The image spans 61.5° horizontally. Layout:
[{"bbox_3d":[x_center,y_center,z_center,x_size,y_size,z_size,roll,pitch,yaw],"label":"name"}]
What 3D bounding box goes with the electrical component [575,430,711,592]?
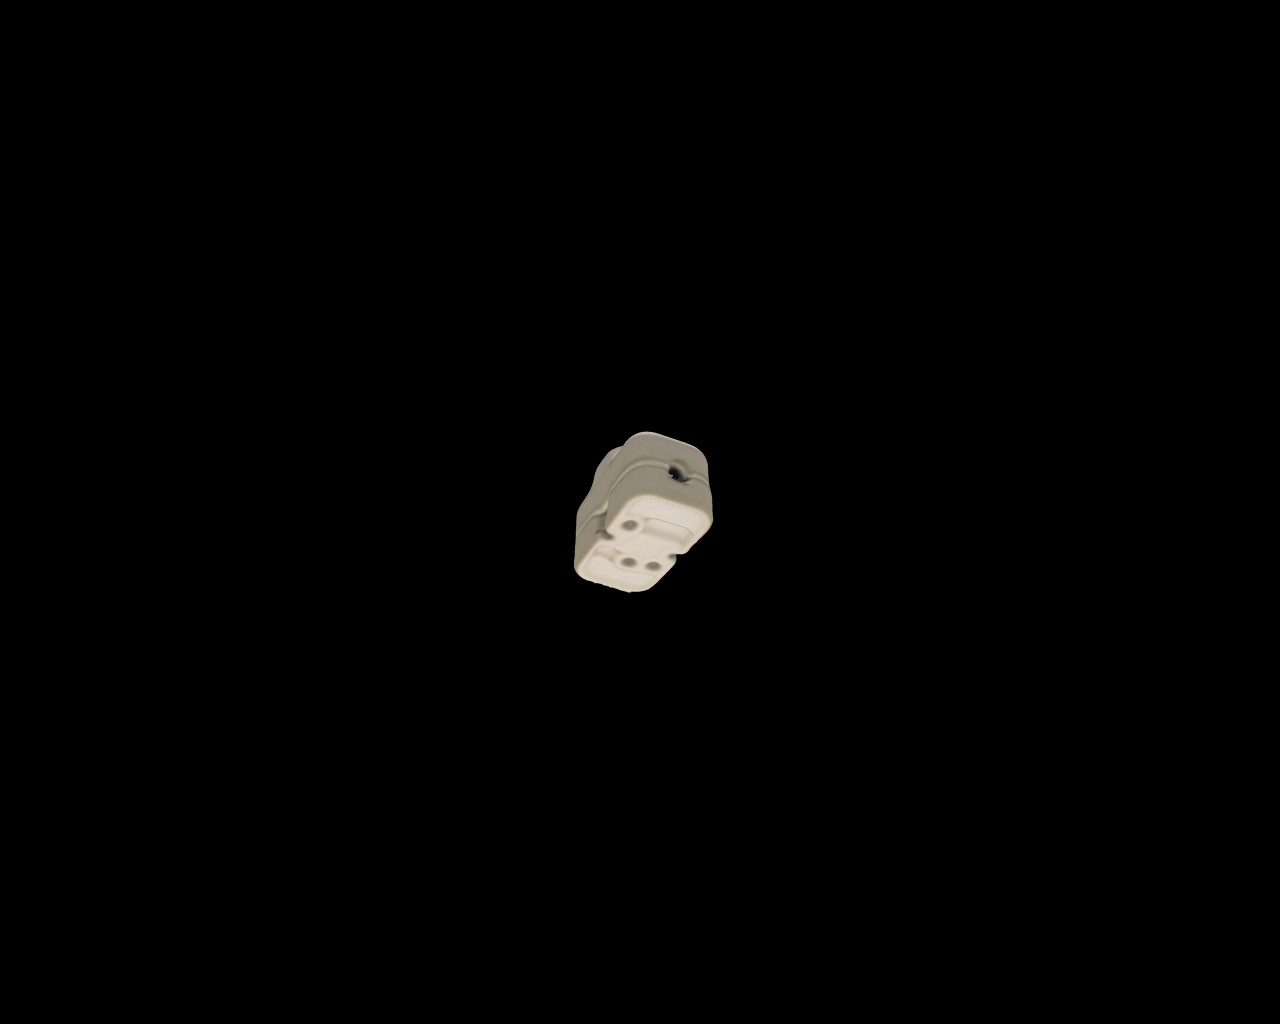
[{"bbox_3d":[0.001,-0.003,0.650,0.054,0.059,0.095,17,-41,-21],"label":"electrical component"}]
